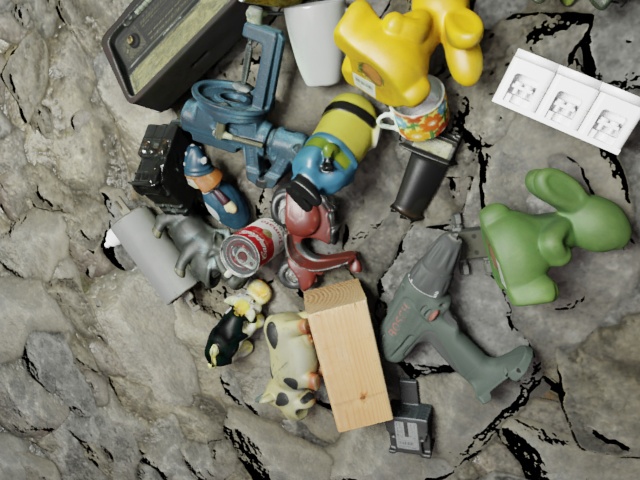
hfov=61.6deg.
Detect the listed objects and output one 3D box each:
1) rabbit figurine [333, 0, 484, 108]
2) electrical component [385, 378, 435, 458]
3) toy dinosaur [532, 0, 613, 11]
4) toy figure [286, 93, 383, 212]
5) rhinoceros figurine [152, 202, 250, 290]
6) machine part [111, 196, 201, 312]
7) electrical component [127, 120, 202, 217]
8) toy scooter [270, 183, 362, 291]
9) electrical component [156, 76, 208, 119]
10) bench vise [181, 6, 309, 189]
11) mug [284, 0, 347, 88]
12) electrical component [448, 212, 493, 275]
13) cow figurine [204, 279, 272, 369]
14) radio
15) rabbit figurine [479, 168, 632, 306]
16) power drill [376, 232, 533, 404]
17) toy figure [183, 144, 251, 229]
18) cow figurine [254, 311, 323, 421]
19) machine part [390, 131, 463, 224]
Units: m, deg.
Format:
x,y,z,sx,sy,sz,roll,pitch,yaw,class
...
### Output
x,y,z,sx,sy,sz,roll,pitch,yaw,class
0.122,-0.251,0.643,0.163,0.121,0.173,33,77,28,rabbit figurine
0.147,0.289,0.875,0.075,0.048,0.119,2,110,22,electrical component
0.282,-0.355,0.569,0.472,0.105,0.198,29,124,21,toy dinosaur
0.019,-0.122,0.717,0.082,0.180,0.089,7,139,46,toy figure
-0.194,0.011,0.902,0.112,0.073,0.190,-43,76,8,rhinoceros figurine
-0.288,0.027,0.949,0.079,0.079,0.243,-34,93,28,machine part
-0.230,-0.118,0.841,0.058,0.114,0.134,7,72,18,electrical component
-0.002,-0.002,0.821,0.135,0.075,0.183,6,113,21,toy scooter
-0.218,-0.222,0.851,0.102,0.045,0.078,-13,101,26,electrical component
-0.089,-0.198,0.764,0.224,0.129,0.240,25,123,15,bench vise
0.012,-0.266,0.728,0.110,0.081,0.107,-3,118,7,mug
0.215,0.004,0.761,0.063,0.021,0.094,-8,104,25,electrical component
-0.145,0.143,0.919,0.068,0.098,0.167,34,118,16,cow figurine
-0.203,-0.305,0.771,0.229,0.073,0.131,-35,75,20,radio
0.299,-0.015,0.688,0.170,0.121,0.159,-18,93,9,rabbit figurine
0.198,0.125,0.773,0.207,0.086,0.232,35,123,3,power drill
-0.165,-0.081,0.839,0.064,0.058,0.154,4,142,42,toy figure
-0.052,0.216,0.911,0.127,0.085,0.194,-2,103,27,cow figurine
0.142,-0.092,0.752,0.084,0.039,0.138,19,112,7,machine part
